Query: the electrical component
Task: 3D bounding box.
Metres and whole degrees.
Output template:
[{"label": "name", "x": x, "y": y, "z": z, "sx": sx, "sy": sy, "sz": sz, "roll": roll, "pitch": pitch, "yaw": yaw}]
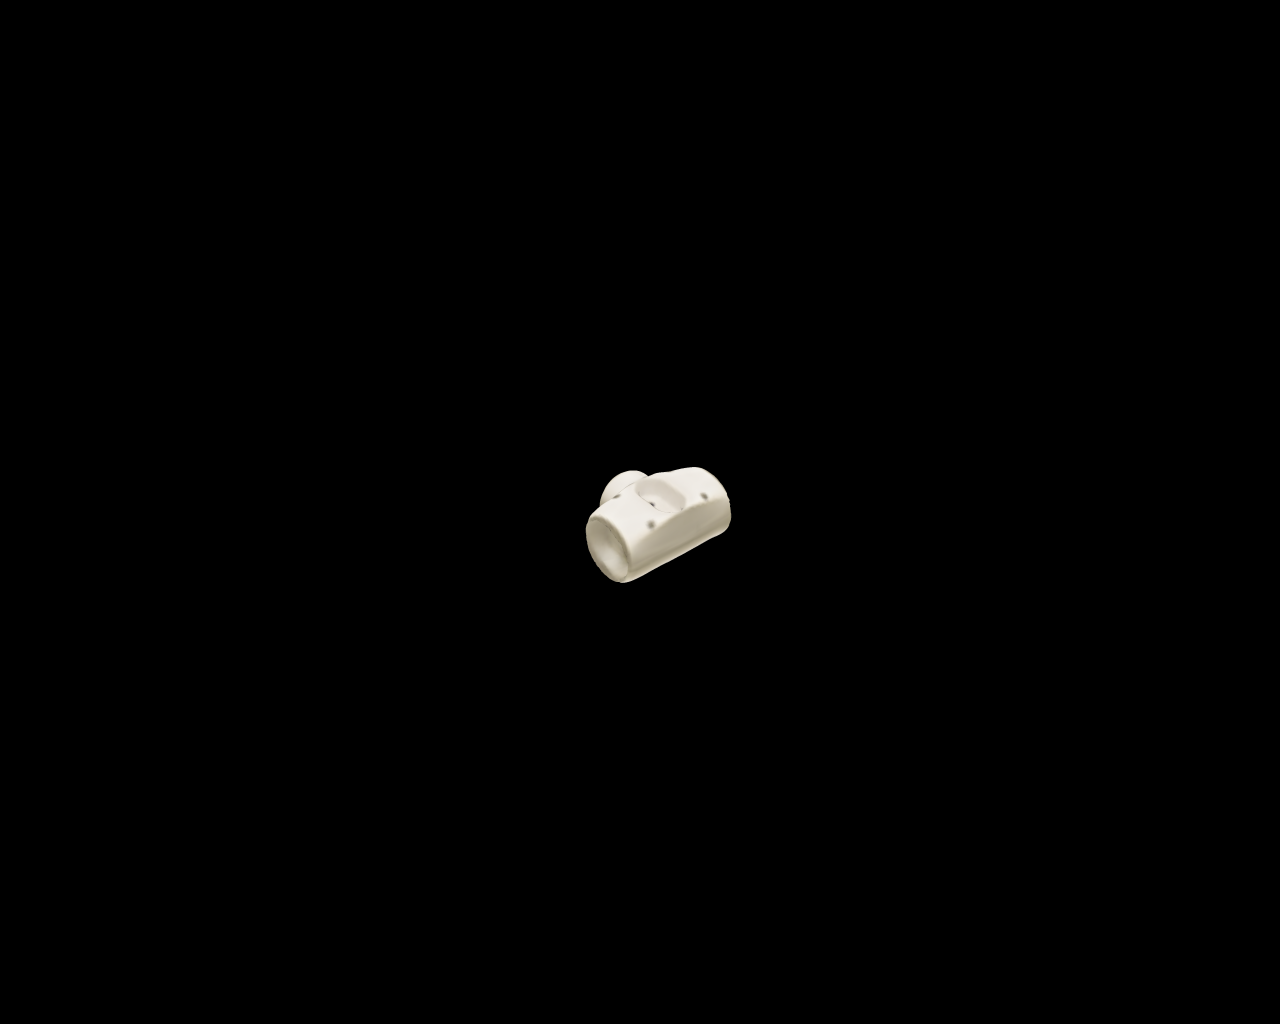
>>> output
[{"label": "electrical component", "x": 0.001, "y": -0.003, "z": 0.650, "sx": 0.077, "sy": 0.043, "sz": 0.079, "roll": -26, "pitch": 46, "yaw": -28}]
